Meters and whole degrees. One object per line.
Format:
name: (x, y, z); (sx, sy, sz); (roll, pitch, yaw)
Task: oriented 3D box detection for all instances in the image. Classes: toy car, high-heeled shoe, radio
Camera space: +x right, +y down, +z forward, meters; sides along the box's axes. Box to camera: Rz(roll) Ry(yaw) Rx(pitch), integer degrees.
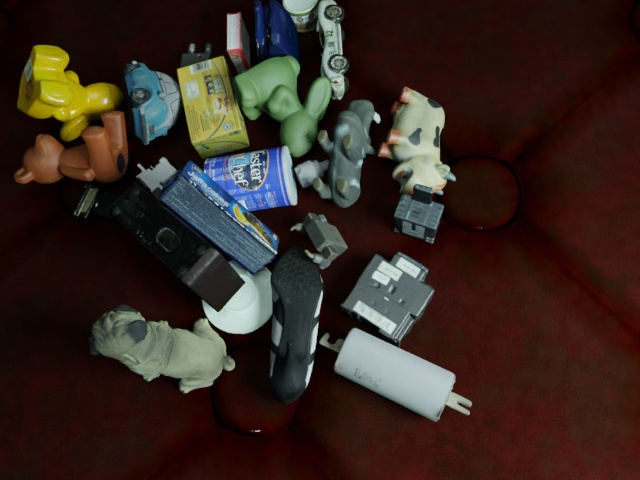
toy car: (0.024, -0.359, 1.016); (0.056, 0.073, 0.201); (-4, 70, 2)
toy car: (-0.312, -0.262, 1.018); (0.103, 0.109, 0.162); (-9, 56, -21)
high-heeled shoe: (-0.041, 0.135, 0.874); (0.086, 0.145, 0.249); (4, 43, 1)
radio: (-0.236, 0.010, 0.877); (0.230, 0.131, 0.073); (35, 77, 24)

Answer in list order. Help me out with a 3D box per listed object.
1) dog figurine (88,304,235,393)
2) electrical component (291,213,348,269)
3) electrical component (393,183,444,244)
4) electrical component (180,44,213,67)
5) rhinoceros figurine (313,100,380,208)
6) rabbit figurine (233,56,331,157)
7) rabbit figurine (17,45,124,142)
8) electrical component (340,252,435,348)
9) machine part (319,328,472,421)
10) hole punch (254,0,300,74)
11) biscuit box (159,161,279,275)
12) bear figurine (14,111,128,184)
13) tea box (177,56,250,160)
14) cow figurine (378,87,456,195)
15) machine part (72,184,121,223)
dog figurine: (-0.229, 0.162, 0.805); (0.172, 0.190, 0.121); (-3, 71, 4)
electrical component: (-0.001, -0.002, 0.895); (0.045, 0.078, 0.102); (-43, 61, 20)
electrical component: (0.160, -0.042, 0.866); (0.075, 0.119, 0.048); (19, 74, 10)
electrical component: (-0.245, -0.350, 1.073); (0.063, 0.021, 0.094); (2, 71, 7)
rhinoceros figurine: (0.053, -0.150, 0.925); (0.073, 0.112, 0.190); (7, 84, 40)
rabbit figurine: (-0.056, -0.236, 0.981); (0.159, 0.121, 0.170); (-30, 88, -11)
rabbit figurine: (-0.461, -0.258, 1.010); (0.162, 0.173, 0.122); (-46, 63, 38)
electrical component: (0.115, 0.088, 0.859); (0.115, 0.058, 0.134); (34, 78, 14)
machine part: (0.110, 0.200, 0.809); (0.243, 0.079, 0.079); (24, 75, 13)
hole punch: (-0.083, -0.380, 1.020); (0.092, 0.115, 0.142); (0, 71, -2)
biscuit box: (-0.159, -0.035, 0.870); (0.063, 0.059, 0.202); (-40, 111, 20)
bear figurine: (-0.459, -0.164, 0.984); (0.196, 0.131, 0.120); (6, 34, 5)
tea box: (-0.200, -0.247, 1.007); (0.098, 0.068, 0.169); (-15, 71, 2)
cow figurine: (0.170, -0.156, 0.920); (0.127, 0.085, 0.195); (18, 63, -4)
machine part: (-0.381, -0.061, 0.982); (0.139, 0.039, 0.084); (9, 63, 12)
